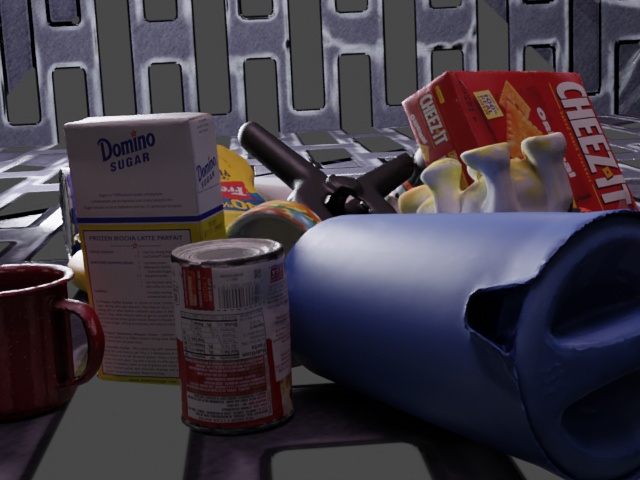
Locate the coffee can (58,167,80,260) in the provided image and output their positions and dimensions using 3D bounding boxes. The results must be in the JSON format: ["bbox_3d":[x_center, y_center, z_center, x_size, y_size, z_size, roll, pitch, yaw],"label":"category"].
[{"bbox_3d":[-0.208,-0.034,1.165,0.140,0.103,0.103,-6,11,-18],"label":"coffee can"}]

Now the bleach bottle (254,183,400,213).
[{"bbox_3d":[-0.006,0.001,0.981,0.251,0.102,0.068,4,35,4],"label":"bleach bottle"}]

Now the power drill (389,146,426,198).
[{"bbox_3d":[0.166,-0.060,1.116,0.187,0.057,0.185,-1,-30,-20],"label":"power drill"}]

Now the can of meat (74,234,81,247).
[{"bbox_3d":[-0.135,0.034,0.797,0.057,0.084,0.102,-21,18,-26],"label":"can of meat"}]

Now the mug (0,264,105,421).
[{"bbox_3d":[-0.187,0.064,0.671,0.117,0.081,0.093,0,11,18],"label":"mug"}]

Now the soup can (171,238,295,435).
[{"bbox_3d":[-0.051,0.055,0.628,0.068,0.102,0.068,-3,11,0],"label":"soup can"}]

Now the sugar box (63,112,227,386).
[{"bbox_3d":[-0.108,0.006,0.701,0.093,0.176,0.048,0,11,20],"label":"sugar box"}]

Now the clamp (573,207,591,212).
[{"bbox_3d":[0.198,0.000,0.840,0.120,0.039,0.171,19,12,-1],"label":"clamp"}]

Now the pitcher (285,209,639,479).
[{"bbox_3d":[0.088,0.048,0.603,0.144,0.149,0.243,-36,22,-26],"label":"pitcher"}]

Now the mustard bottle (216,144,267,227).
[{"bbox_3d":[-0.085,-0.018,0.850,0.096,0.058,0.192,3,26,-20],"label":"mustard bottle"}]

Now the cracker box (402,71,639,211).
[{"bbox_3d":[0.194,-0.074,1.002,0.213,0.164,0.072,-8,-16,-43],"label":"cracker box"}]

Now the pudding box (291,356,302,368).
[{"bbox_3d":[-0.008,0.058,0.774,0.113,0.039,0.090,-9,12,-29],"label":"pudding box"}]

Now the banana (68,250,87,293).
[{"bbox_3d":[-0.192,0.034,0.980,0.069,0.037,0.198,11,1,-39],"label":"banana"}]

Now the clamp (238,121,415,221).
[{"bbox_3d":[0.006,-0.039,0.894,0.164,0.036,0.210,13,29,-6],"label":"clamp"}]
